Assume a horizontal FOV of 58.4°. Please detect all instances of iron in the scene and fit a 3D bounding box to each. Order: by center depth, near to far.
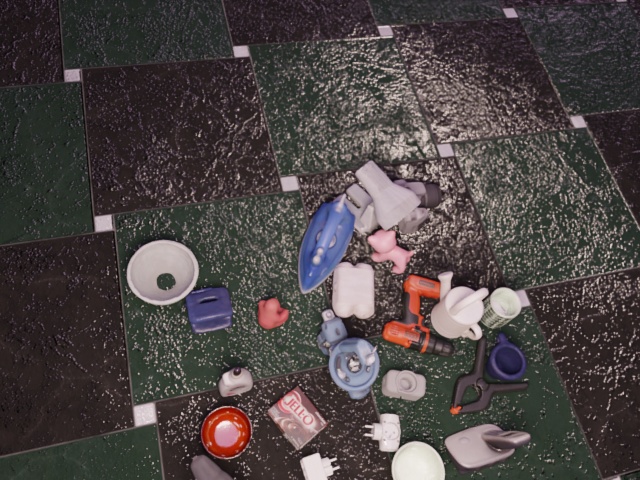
[{"bbox_3d":[0.013,0.005,1.462,0.118,0.141,0.258,22,62,2],"label":"iron"}]

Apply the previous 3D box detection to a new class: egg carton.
[{"bbox_3d":[0.084,0.127,1.454,0.107,0.069,0.150,5,63,-7],"label":"egg carton"}]

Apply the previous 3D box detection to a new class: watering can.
[{"bbox_3d":[0.344,0.161,1.411,0.172,0.194,0.101,40,64,11],"label":"watering can"}]

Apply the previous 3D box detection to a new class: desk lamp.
[{"bbox_3d":[0.145,-0.102,1.497,0.203,0.213,0.118,44,65,13],"label":"desk lamp"}]

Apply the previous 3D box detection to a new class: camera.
[{"bbox_3d":[0.273,-0.107,1.585,0.137,0.101,0.143,-10,66,-14],"label":"camera"}]

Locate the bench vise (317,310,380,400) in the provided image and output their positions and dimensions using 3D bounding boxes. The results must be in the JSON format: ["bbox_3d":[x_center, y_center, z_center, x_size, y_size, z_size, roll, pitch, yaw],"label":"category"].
[{"bbox_3d":[0.056,0.252,1.302,0.122,0.219,0.207,-40,76,-24],"label":"bench vise"}]

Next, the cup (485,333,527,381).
[{"bbox_3d":[0.445,0.297,1.417,0.092,0.095,0.117,-2,64,-11],"label":"cup"}]

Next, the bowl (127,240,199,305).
[{"bbox_3d":[-0.377,0.089,1.390,0.167,0.074,0.167,4,63,-8],"label":"bowl"}]

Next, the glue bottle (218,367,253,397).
[{"bbox_3d":[-0.184,0.306,1.260,0.078,0.173,0.037,-15,67,-16],"label":"glue bottle"}]

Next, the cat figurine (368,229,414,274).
[{"bbox_3d":[0.185,0.019,1.498,0.127,0.117,0.067,26,62,4],"label":"cat figurine"}]

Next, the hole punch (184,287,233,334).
[{"bbox_3d":[-0.266,0.160,1.365,0.109,0.091,0.101,-11,66,-15],"label":"hole punch"}]

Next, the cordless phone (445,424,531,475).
[{"bbox_3d":[0.373,0.457,1.274,0.148,0.185,0.094,-15,67,-16],"label":"cordless phone"}]

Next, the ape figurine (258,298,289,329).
[{"bbox_3d":[-0.116,0.171,1.385,0.077,0.092,0.076,41,64,11],"label":"ape figurine"}]

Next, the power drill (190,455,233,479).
[{"bbox_3d":[-0.174,0.530,1.130,0.076,0.208,0.229,-39,75,-24],"label":"power drill"}]
